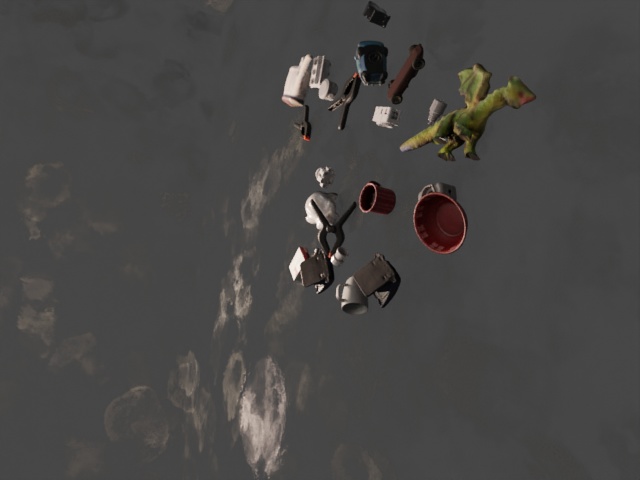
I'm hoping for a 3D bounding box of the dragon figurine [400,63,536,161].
[{"bbox_3d":[0.368,-0.339,1.342,0.412,0.121,0.244,16,82,58],"label":"dragon figurine"}]

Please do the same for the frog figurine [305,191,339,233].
[{"bbox_3d":[0.006,-0.095,1.878,0.136,0.121,0.163,-27,43,33],"label":"frog figurine"}]

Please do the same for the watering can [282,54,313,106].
[{"bbox_3d":[-0.092,-0.701,2.265,0.350,0.104,0.223,-125,51,-77],"label":"watering can"}]
